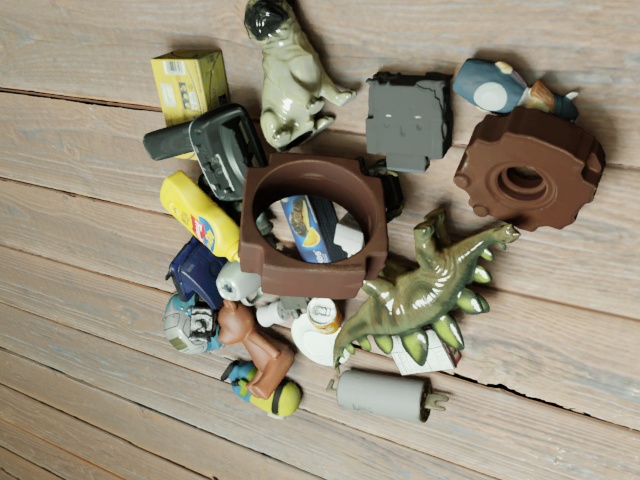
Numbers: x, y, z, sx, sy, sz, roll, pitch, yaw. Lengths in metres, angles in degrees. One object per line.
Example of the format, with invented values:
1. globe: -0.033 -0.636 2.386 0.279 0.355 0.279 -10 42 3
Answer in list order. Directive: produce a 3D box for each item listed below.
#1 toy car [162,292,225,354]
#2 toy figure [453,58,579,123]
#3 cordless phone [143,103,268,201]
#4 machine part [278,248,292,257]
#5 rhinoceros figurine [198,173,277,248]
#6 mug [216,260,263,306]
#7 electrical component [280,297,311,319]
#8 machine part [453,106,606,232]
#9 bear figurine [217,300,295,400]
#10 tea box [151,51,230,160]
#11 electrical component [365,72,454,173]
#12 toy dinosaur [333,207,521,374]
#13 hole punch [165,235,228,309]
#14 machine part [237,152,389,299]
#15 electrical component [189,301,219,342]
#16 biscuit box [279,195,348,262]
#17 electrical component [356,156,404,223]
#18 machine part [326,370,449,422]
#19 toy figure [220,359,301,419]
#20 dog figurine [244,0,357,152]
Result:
1. toy car: -0.286 0.193 1.175 0.109 0.103 0.161 -20 105 38
2. toy figure: 0.245 -0.176 0.671 0.155 0.058 0.064 27 167 10
3. cordless phone: -0.184 -0.126 0.854 0.184 0.089 0.146 -9 122 18
4. machine part: -0.055 0.053 0.953 0.084 0.039 0.139 52 174 -3
5. rhinoceros figurine: -0.147 -0.048 0.961 0.190 0.073 0.112 50 129 -6
6. mug: -0.145 0.076 1.017 0.081 0.107 0.109 8 120 27
7. electrical component: -0.046 0.111 1.036 0.063 0.021 0.094 -8 111 33
8. machine part: 0.261 -0.083 0.683 0.179 0.056 0.179 22 149 14
9. bear figurine: -0.151 0.214 1.095 0.196 0.132 0.120 41 159 -7
10. tea box: -0.205 -0.221 0.889 0.098 0.068 0.169 11 125 24
11. electrical component: 0.124 -0.162 0.747 0.115 0.058 0.134 9 122 27
12. toy dinosaur: 0.132 0.098 0.851 0.198 0.105 0.471 55 136 2
13. hole punch: -0.221 0.059 1.038 0.092 0.142 0.115 14 138 24
14. machine part: -0.011 -0.021 0.757 0.201 0.201 0.087 4 147 -8
15. electrical component: -0.235 0.162 1.104 0.048 0.119 0.074 5 94 -5
16. biscuit box: -0.002 -0.003 0.914 0.059 0.063 0.202 -5 116 34
17. electrical component: 0.094 -0.077 0.824 0.078 0.045 0.102 1 119 27
18. machine part: 0.121 0.294 1.020 0.243 0.079 0.079 1 119 28
19. toy figure: -0.128 0.324 1.181 0.180 0.082 0.089 31 132 13
20. dog figurine: -0.062 -0.242 0.789 0.172 0.121 0.190 -37 83 35
